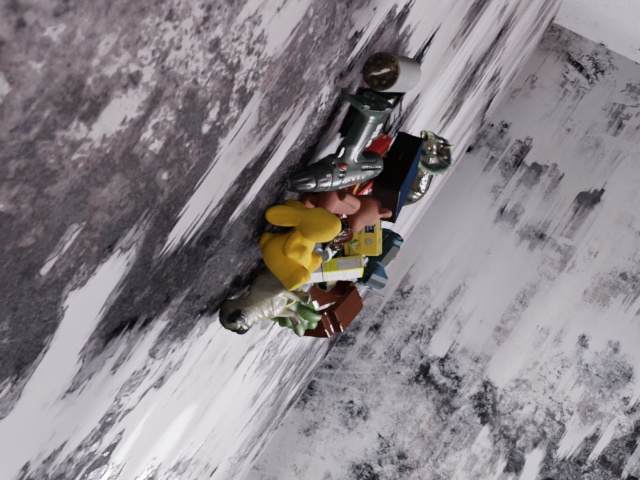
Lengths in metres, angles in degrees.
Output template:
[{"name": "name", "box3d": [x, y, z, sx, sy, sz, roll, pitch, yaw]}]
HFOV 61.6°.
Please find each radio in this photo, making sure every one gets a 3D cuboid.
[{"name": "radio", "box3d": [0.192, -0.155, 1.343, 0.131, 0.073, 0.229, 93, 21, -46]}]

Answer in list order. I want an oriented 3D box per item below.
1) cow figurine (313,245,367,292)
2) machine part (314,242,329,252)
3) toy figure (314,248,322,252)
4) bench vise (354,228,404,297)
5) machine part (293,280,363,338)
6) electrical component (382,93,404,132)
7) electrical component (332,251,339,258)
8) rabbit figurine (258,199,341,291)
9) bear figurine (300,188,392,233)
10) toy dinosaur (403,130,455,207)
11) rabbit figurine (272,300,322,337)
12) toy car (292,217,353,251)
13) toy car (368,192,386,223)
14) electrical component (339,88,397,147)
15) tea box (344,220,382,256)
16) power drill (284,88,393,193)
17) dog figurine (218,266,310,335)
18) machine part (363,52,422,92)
[{"name": "cow figurine", "box3d": [0.051, 0.069, 1.606, 0.195, 0.127, 0.085, -57, 169, 14]}, {"name": "machine part", "box3d": [-0.051, 0.014, 1.196, 0.139, 0.039, 0.084, -12, 153, -3]}, {"name": "toy figure", "box3d": [-0.039, 0.049, 1.394, 0.064, 0.058, 0.154, -9, 141, -38]}, {"name": "bench vise", "box3d": [0.169, 0.040, 1.686, 0.241, 0.129, 0.223, -108, -145, -54]}, {"name": "machine part", "box3d": [0.012, 0.204, 1.641, 0.201, 0.202, 0.087, -42, 121, -44]}, {"name": "electrical component", "box3d": [0.159, -0.303, 1.297, 0.075, 0.048, 0.119, -50, 163, -19]}, {"name": "electrical component", "box3d": [0.037, 0.015, 1.537, 0.045, 0.078, 0.102, -32, 144, -78]}, {"name": "rabbit figurine", "box3d": [-0.034, -0.010, 1.079, 0.173, 0.162, 0.122, -39, 176, 33]}, {"name": "bear figurine", "box3d": [0.053, -0.061, 1.204, 0.195, 0.120, 0.132, 28, 85, -37]}, {"name": "toy dinosaur", "box3d": [0.279, -0.188, 1.661, 0.131, 0.192, 0.404, -39, 157, -45]}, {"name": "rabbit figurine", "box3d": [-0.080, 0.188, 1.438, 0.121, 0.159, 0.170, -45, 150, -4]}, {"name": "toy car", "box3d": [-0.003, -0.004, 1.282, 0.202, 0.053, 0.089, -7, 143, -38]}, {"name": "toy car", "box3d": [0.141, -0.093, 1.631, 0.162, 0.109, 0.102, -36, 134, -27]}, {"name": "electrical component", "box3d": [0.101, -0.262, 1.167, 0.115, 0.058, 0.134, -28, 149, -57]}, {"name": "tea box", "box3d": [0.121, -0.042, 1.503, 0.068, 0.098, 0.169, -10, 98, -72]}, {"name": "power drill", "box3d": [0.049, -0.186, 1.053, 0.232, 0.086, 0.207, -9, 127, -38]}, {"name": "dog figurine", "box3d": [-0.142, 0.116, 1.176, 0.190, 0.173, 0.121, -1, 121, -30]}, {"name": "machine part", "box3d": [0.153, -0.346, 1.116, 0.079, 0.079, 0.243, -63, 166, 25]}]
